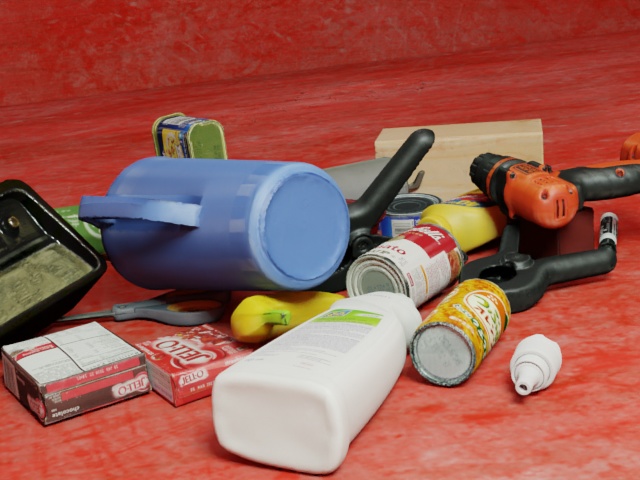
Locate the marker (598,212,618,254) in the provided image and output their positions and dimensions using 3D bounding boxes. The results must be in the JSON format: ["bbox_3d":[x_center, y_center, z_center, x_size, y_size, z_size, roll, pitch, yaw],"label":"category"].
[{"bbox_3d":[0.300,-0.004,1.111,0.020,0.020,0.121,-1,16,16],"label":"marker"}]

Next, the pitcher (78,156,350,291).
[{"bbox_3d":[-0.096,-0.015,0.964,0.149,0.145,0.243,-42,26,-30],"label":"pitcher"}]

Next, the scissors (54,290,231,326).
[{"bbox_3d":[-0.177,0.073,1.021,0.201,0.016,0.096,-11,16,-19],"label":"scissors"}]

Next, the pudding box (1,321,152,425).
[{"bbox_3d":[-0.201,0.106,0.869,0.089,0.039,0.114,-14,19,-29],"label":"pudding box"}]

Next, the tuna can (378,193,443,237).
[{"bbox_3d":[0.101,-0.027,1.231,0.086,0.034,0.086,-5,19,2],"label":"tuna can"}]

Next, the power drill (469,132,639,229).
[{"bbox_3d":[0.261,-0.065,1.076,0.187,0.057,0.184,-13,20,-12],"label":"power drill"}]

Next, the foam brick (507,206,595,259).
[{"bbox_3d":[0.235,-0.009,1.091,0.051,0.053,0.078,-14,18,-29],"label":"foam brick"}]

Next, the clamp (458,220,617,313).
[{"bbox_3d":[0.193,0.031,0.984,0.120,0.039,0.171,8,30,36],"label":"clamp"}]

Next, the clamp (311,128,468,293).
[{"bbox_3d":[0.044,0.003,1.044,0.210,0.164,0.036,-29,34,0],"label":"clamp"}]

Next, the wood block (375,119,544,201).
[{"bbox_3d":[0.180,-0.097,1.362,0.206,0.090,0.090,-2,16,11],"label":"wood block"}]

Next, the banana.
[{"bbox_3d":[-0.029,0.065,0.901,0.070,0.037,0.197,5,3,16],"label":"banana"}]

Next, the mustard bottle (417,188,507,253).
[{"bbox_3d":[0.165,-0.023,1.156,0.096,0.058,0.191,4,18,44],"label":"mustard bottle"}]

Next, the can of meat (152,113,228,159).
[{"bbox_3d":[-0.159,-0.104,1.326,0.057,0.102,0.084,-20,21,-34],"label":"can of meat"}]

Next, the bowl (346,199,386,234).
[{"bbox_3d":[-0.007,0.001,1.139,0.162,0.055,0.162,-5,15,1],"label":"bowl"}]

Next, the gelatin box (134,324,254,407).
[{"bbox_3d":[-0.104,0.099,0.869,0.073,0.030,0.089,-15,17,-29],"label":"gelatin box"}]

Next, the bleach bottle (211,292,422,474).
[{"bbox_3d":[0.022,0.089,0.802,0.103,0.068,0.250,5,16,25],"label":"bleach bottle"}]

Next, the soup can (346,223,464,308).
[{"bbox_3d":[0.078,0.030,0.980,0.069,0.068,0.102,5,20,36],"label":"soup can"}]
